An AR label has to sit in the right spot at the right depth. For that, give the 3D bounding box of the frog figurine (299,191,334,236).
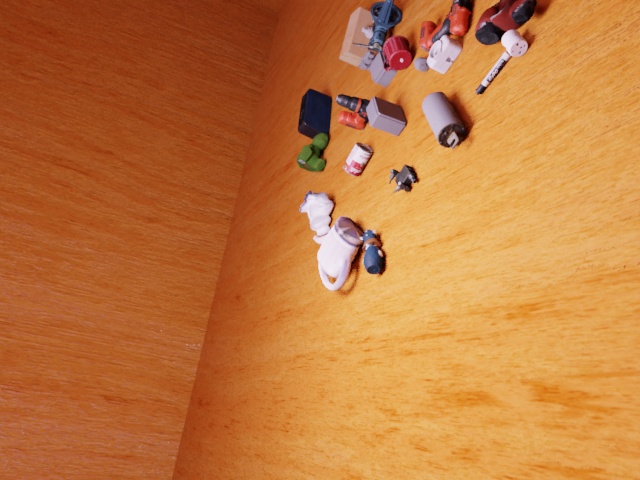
[{"bbox_3d":[0.006,-0.099,1.965,0.135,0.123,0.161,-49,66,29],"label":"frog figurine"}]

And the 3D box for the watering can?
[{"bbox_3d":[0.049,0.015,1.728,0.221,0.103,0.355,-60,25,24],"label":"watering can"}]
